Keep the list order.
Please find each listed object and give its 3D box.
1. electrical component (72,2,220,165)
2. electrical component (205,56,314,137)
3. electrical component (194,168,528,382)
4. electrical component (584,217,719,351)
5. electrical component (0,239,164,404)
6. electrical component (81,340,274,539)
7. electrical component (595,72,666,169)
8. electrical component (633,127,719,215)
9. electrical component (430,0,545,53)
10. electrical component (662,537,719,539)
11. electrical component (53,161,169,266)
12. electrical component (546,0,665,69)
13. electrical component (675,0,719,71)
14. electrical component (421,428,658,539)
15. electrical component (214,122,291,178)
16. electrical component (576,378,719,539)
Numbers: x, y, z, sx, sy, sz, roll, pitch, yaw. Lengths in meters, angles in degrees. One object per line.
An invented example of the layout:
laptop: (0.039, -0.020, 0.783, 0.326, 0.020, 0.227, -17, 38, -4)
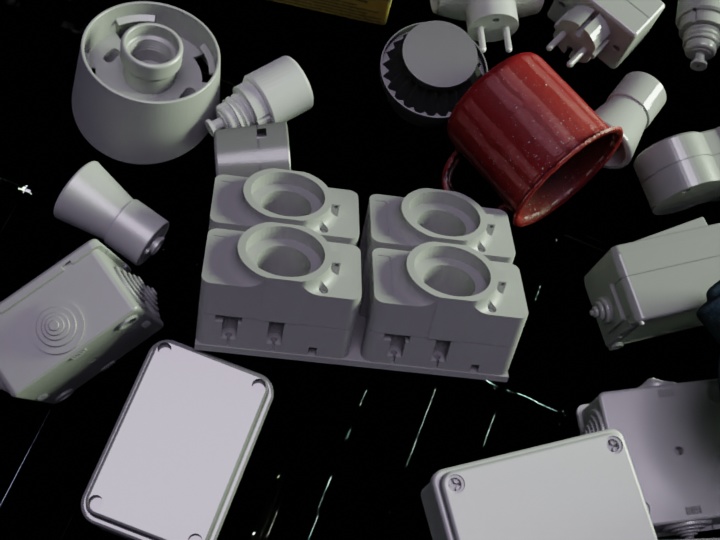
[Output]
electrical component: (-0.142, -0.128, 0.719, 0.099, 0.064, 0.099, 7, 56, -11)
electrical component: (-0.068, -0.112, 0.723, 0.078, 0.040, 0.040, -31, 77, -17)
electrical component: (0.000, 0.000, 0.652, 0.186, 0.060, 0.105, 7, 39, -7)
electrical component: (0.191, 0.009, 0.699, 0.096, 0.061, 0.061, -12, 72, -12)
electrical component: (-0.167, 0.034, 0.624, 0.100, 0.099, 0.048, -36, 82, -6)
electrical component: (-0.105, 0.106, 0.628, 0.078, 0.057, 0.113, 21, 69, 0)
electrical component: (0.186, -0.108, 0.754, 0.044, 0.044, 0.065, 37, 65, 7)
electrical component: (0.264, -0.060, 0.740, 0.138, 0.052, 0.073, -14, 72, -12)
electrical component: (0.093, -0.190, 0.770, 0.077, 0.044, 0.079, -2, 70, -8)
electrical component: (0.118, 0.213, 0.615, 0.186, 0.060, 0.105, 0, 70, -7)
electrical component: (-0.155, -0.033, 0.682, 0.065, 0.044, 0.044, 35, 69, 1)
electrical component: (0.165, -0.175, 0.773, 0.066, 0.047, 0.076, 41, 70, 8)
electrical component: (0.253, -0.182, 0.790, 0.040, 0.040, 0.078, 14, 69, -2)
electrical component: (0.099, 0.151, 0.571, 0.109, 0.056, 0.108, -11, 71, -11)
electrical component: (-0.070, -0.067, 0.699, 0.047, 0.055, 0.055, -4, 70, -5)
electrical component: (0.190, 0.116, 0.665, 0.100, 0.048, 0.099, -6, 69, -6)
